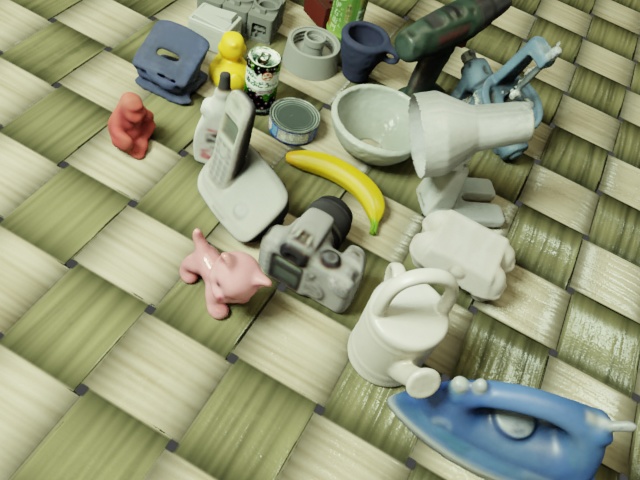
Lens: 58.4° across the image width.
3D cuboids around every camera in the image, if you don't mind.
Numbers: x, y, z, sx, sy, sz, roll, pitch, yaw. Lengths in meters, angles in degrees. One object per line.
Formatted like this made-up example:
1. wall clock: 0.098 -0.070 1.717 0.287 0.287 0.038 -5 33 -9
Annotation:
1. camera: 0.007 0.003 0.789 0.143 0.101 0.137 29 53 8

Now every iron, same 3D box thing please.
1. iron: 0.218 0.205 0.667 0.258 0.141 0.119 17 52 -1

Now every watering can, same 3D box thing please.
1. watering can: 0.106 0.100 0.683 0.101 0.194 0.172 -17 60 -24

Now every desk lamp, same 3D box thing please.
1. desk lamp: 0.212 -0.124 0.861 0.203 0.213 0.118 1 54 -12

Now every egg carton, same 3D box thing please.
1. egg carton: 0.209 0.023 0.843 0.150 0.069 0.107 28 53 8

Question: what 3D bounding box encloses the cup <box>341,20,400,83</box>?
1. cup: 0.088 -0.336 1.060 0.117 0.095 0.092 27 53 7

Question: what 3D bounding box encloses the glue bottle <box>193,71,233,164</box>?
1. glue bottle: -0.144 -0.176 0.838 0.078 0.173 0.037 10 53 -6

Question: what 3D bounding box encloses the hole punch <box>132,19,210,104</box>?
1. hole punch: -0.245 -0.297 0.953 0.108 0.091 0.101 25 53 5

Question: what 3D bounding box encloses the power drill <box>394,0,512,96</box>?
1. power drill: 0.219 -0.331 1.016 0.230 0.208 0.075 -25 63 -28

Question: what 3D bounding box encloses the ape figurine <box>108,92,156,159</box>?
1. ape figurine: -0.282 -0.180 0.858 0.076 0.092 0.078 41 56 17

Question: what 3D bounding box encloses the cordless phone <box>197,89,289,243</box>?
1. cordless phone: -0.100 -0.099 0.785 0.094 0.185 0.147 -30 66 -30

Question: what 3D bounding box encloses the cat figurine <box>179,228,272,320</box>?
1. cat figurine: -0.121 0.037 0.722 0.067 0.118 0.127 -33 67 -31

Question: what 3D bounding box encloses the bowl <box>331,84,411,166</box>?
1. bowl: 0.094 -0.181 0.961 0.167 0.075 0.167 7 53 -9

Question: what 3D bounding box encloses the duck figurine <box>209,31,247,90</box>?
1. duck figurine: -0.152 -0.316 0.993 0.078 0.086 0.104 -3 55 -15

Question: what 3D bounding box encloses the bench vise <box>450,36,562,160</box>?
1. bench vise: 0.312 -0.273 0.989 0.122 0.220 0.207 -34 68 -31
